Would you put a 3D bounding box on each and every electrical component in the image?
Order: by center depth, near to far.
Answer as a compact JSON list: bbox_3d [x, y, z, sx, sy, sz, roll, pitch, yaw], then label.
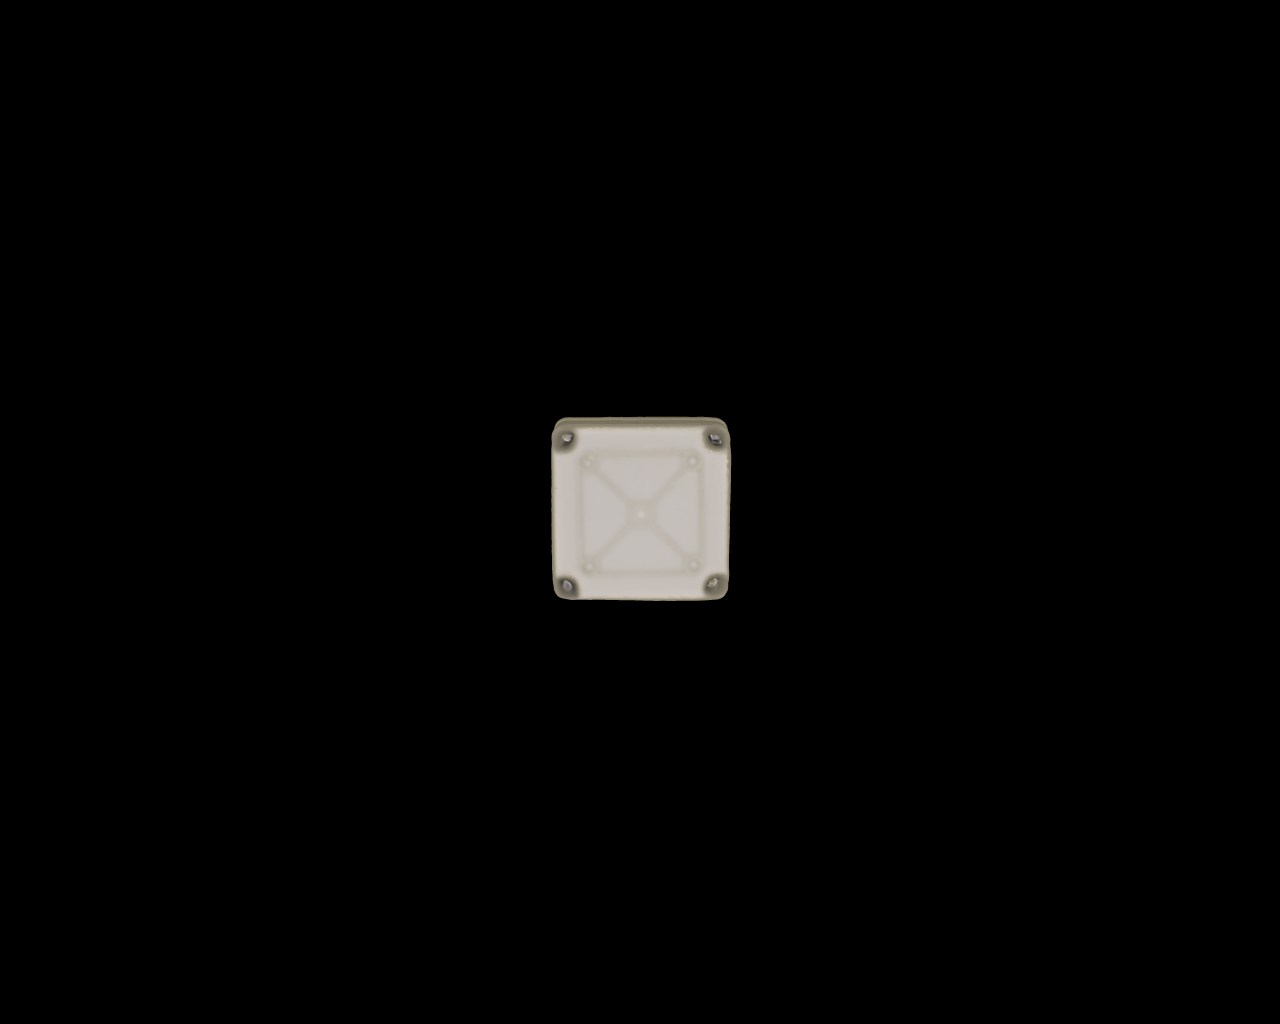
[{"bbox_3d":[0.001,-0.003,0.650,0.109,0.108,0.056,0,9,0],"label":"electrical component"}]
